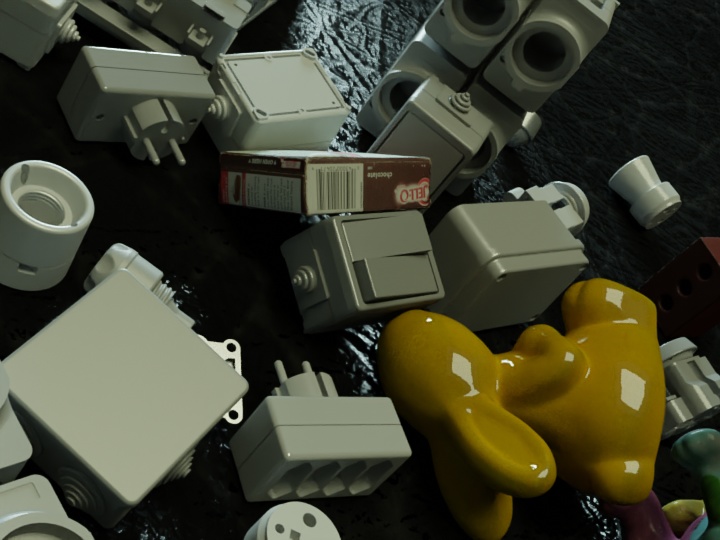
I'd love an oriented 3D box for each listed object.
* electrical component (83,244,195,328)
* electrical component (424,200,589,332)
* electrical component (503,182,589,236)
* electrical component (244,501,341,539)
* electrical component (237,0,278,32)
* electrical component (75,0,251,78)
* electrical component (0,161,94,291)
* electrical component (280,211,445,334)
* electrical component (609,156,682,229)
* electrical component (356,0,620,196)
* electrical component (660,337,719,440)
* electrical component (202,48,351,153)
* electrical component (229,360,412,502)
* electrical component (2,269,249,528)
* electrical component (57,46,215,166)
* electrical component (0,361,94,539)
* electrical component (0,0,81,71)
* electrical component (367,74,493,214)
[{"bbox_3d":[-0.119,0.015,0.591,0.061,0.035,0.035,37,37,-8],"label":"electrical component"},{"bbox_3d":[0.096,-0.002,0.757,0.113,0.078,0.057,-6,54,-44],"label":"electrical component"},{"bbox_3d":[0.155,-0.044,0.878,0.055,0.048,0.066,-24,71,-42],"label":"electrical component"},{"bbox_3d":[-0.040,0.142,0.515,0.045,0.055,0.045,23,41,-22],"label":"electrical component"},{"bbox_3d":[-0.102,-0.265,0.863,0.105,0.060,0.186,38,37,-3],"label":"electrical component"},{"bbox_3d":[-0.143,-0.189,0.749,0.121,0.063,0.078,32,38,-12],"label":"electrical component"},{"bbox_3d":[-0.173,-0.025,0.572,0.055,0.047,0.055,23,41,-22],"label":"electrical component"},{"bbox_3d":[0.000,0.000,0.672,0.096,0.061,0.061,-7,77,-44],"label":"electrical component"},{"bbox_3d":[0.266,-0.072,1.001,0.045,0.045,0.055,-12,61,-46],"label":"electrical component"},{"bbox_3d":[0.091,-0.155,0.815,0.105,0.186,0.060,36,38,-6],"label":"electrical component"},{"bbox_3d":[0.237,0.088,0.807,0.078,0.058,0.057,-7,61,-44],"label":"electrical component"},{"bbox_3d":[-0.067,-0.108,0.741,0.096,0.061,0.061,-13,62,-38],"label":"electrical component"},{"bbox_3d":[-0.027,0.082,0.593,0.083,0.047,0.075,6,48,-37],"label":"electrical component"},{"bbox_3d":[-0.118,0.062,0.519,0.100,0.048,0.099,43,50,2],"label":"electrical component"},{"bbox_3d":[-0.133,-0.095,0.676,0.083,0.047,0.075,-5,56,-43],"label":"electrical component"},{"bbox_3d":[-0.180,0.103,0.429,0.105,0.060,0.186,-14,62,-47],"label":"electrical component"},{"bbox_3d":[-0.216,-0.178,0.676,0.096,0.061,0.061,30,38,-14],"label":"electrical component"},{"bbox_3d":[0.049,-0.092,0.791,0.062,0.096,0.061,39,37,-3],"label":"electrical component"}]
